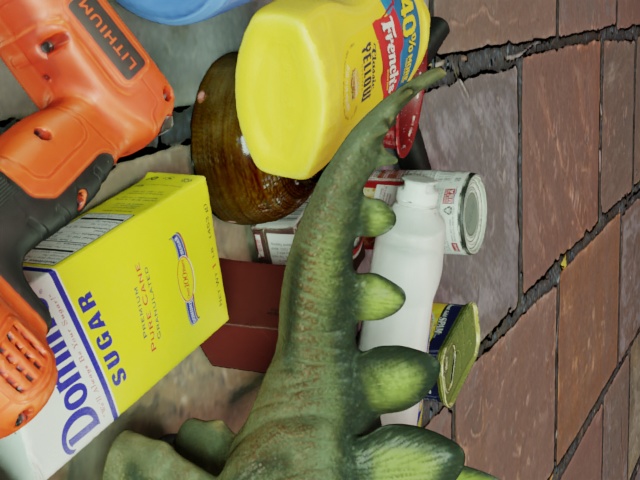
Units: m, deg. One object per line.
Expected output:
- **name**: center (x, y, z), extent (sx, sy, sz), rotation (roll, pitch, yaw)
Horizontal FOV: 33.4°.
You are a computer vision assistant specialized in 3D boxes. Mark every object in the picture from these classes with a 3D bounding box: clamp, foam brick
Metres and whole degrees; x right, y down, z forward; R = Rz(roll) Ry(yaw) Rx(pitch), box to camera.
- **clamp**: center (0.066, -0.114, 0.913), extent (0.209, 0.036, 0.164), rotation (-16, 109, -64)
- **foam brick**: center (-0.034, 0.049, 0.670), extent (0.051, 0.078, 0.053), rotation (68, 37, -44)

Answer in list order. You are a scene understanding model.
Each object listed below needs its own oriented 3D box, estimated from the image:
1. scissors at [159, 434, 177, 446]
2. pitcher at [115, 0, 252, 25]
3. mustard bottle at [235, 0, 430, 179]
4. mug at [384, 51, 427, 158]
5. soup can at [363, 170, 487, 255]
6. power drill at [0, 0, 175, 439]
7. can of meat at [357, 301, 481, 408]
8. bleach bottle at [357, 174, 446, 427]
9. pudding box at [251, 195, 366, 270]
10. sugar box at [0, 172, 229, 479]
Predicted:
- **scissors**: center (-0.116, 0.187, 0.583), extent (0.201, 0.016, 0.096), rotation (-52, 138, -50)
- **pitcher**: center (-0.027, -0.214, 0.594), extent (0.149, 0.145, 0.242), rotation (61, 37, -12)
- **mustard bottle**: center (0.020, -0.114, 0.641), extent (0.191, 0.058, 0.096), rotation (-44, 139, -52)
- **mug**: center (0.031, -0.117, 0.768), extent (0.117, 0.081, 0.093), rotation (-65, 159, -48)
- **soup can**: center (0.078, -0.023, 0.872), extent (0.068, 0.102, 0.068), rotation (3, 90, -65)
- **power drill**: center (-0.145, -0.043, 0.420), extent (0.184, 0.057, 0.187), rotation (54, 40, -28)
- **can of meat**: center (0.083, 0.093, 0.918), extent (0.102, 0.084, 0.057), rotation (-51, 138, -51)
- **bleach bottle**: center (0.056, 0.077, 0.811), extent (0.102, 0.068, 0.251), rotation (-61, 160, -74)
- **pudding box**: center (-0.005, 0.001, 0.770), extent (0.113, 0.039, 0.090), rotation (-52, 139, -50)
- **sugar box**: center (-0.111, 0.037, 0.539), extent (0.176, 0.048, 0.093), rotation (-45, 132, -57)
